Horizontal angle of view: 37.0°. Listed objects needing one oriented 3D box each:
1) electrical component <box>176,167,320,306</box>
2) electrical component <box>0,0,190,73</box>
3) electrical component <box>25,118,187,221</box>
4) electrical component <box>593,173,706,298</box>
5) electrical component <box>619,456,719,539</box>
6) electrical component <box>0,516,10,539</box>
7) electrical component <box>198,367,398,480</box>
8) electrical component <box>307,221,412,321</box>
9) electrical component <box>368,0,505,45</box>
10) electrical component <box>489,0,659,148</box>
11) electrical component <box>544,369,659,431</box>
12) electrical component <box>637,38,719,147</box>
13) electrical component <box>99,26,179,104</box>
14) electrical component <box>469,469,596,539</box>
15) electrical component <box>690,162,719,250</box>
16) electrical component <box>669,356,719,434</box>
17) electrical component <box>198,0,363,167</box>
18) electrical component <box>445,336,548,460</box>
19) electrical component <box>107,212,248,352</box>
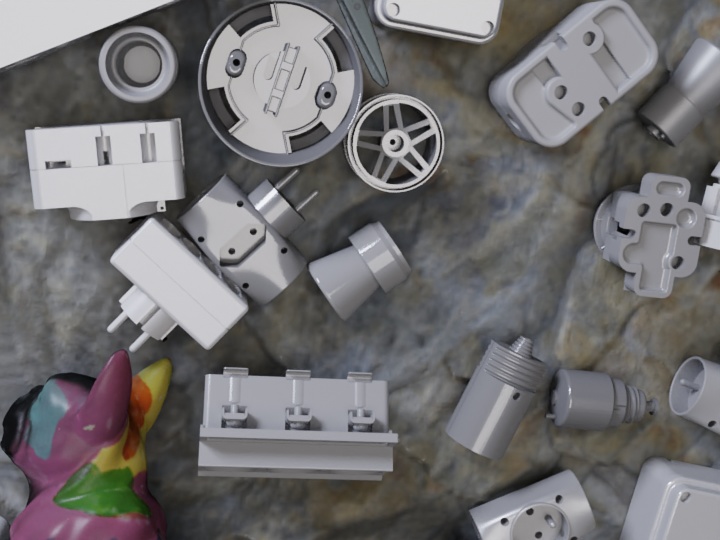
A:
[{"bbox_3d":[-0.062,-0.031,0.685,0.079,0.043,0.077,-42,103,3],"label":"electrical component"},{"bbox_3d":[-0.175,-0.189,0.631,0.186,0.060,0.105,-22,103,-3],"label":"electrical component"},{"bbox_3d":[-0.154,-0.062,0.663,0.089,0.050,0.055,-5,101,-7],"label":"electrical component"},{"bbox_3d":[0.188,-0.026,0.711,0.058,0.057,0.078,6,100,-8],"label":"electrical component"},{"bbox_3d":[0.231,0.198,0.760,0.078,0.057,0.113,13,99,-10],"label":"electrical component"},{"bbox_3d":[-0.286,0.209,0.696,0.113,0.057,0.078,-4,101,-6],"label":"electrical component"},{"bbox_3d":[-0.042,0.101,0.699,0.121,0.078,0.063,3,71,-8],"label":"electrical component"},{"bbox_3d":[0.000,0.000,0.698,0.055,0.045,0.045,-34,103,0],"label":"electrical component"},{"bbox_3d":[0.053,-0.200,0.660,0.078,0.057,0.113,9,100,-9],"label":"electrical component"},{"bbox_3d":[0.133,-0.125,0.683,0.095,0.059,0.053,-39,103,1],"label":"electrical component"},{"bbox_3d":[0.167,0.091,0.739,0.078,0.040,0.040,6,100,-8],"label":"electrical component"},{"bbox_3d":[0.215,-0.113,0.706,0.044,0.044,0.065,42,98,-13],"label":"electrical component"},{"bbox_3d":[-0.133,-0.124,0.652,0.045,0.055,0.045,-1,101,-7],"label":"electrical component"},{"bbox_3d":[0.126,0.189,0.751,0.077,0.044,0.079,-22,103,-3],"label":"electrical component"},{"bbox_3d":[0.258,-0.039,0.713,0.078,0.058,0.057,5,101,-48],"label":"electrical component"},{"bbox_3d":[0.268,0.077,0.747,0.077,0.044,0.079,21,98,-11],"label":"electrical component"},{"bbox_3d":[-0.049,-0.115,0.659,0.099,0.064,0.099,-1,101,-7],"label":"electrical component"},{"bbox_3d":[0.095,0.082,0.727,0.043,0.043,0.081,25,97,-11],"label":"electrical component"},{"bbox_3d":[-0.127,0.019,0.684,0.075,0.047,0.083,-45,103,2],"label":"electrical component"}]
